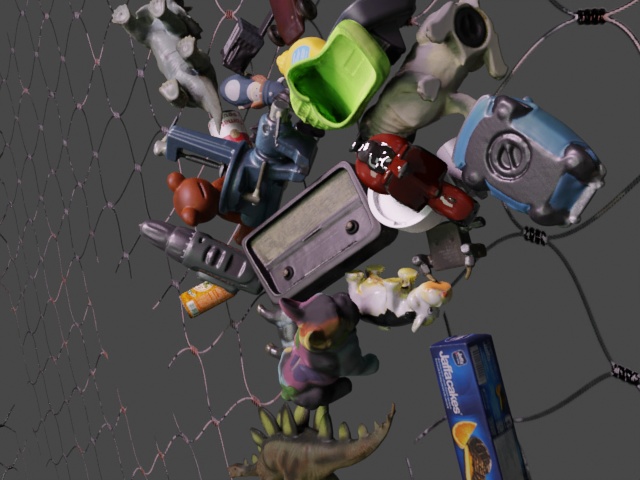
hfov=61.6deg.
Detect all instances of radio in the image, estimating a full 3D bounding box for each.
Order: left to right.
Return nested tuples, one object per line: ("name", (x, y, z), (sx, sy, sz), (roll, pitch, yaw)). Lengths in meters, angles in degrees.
("radio", (-0.002, -0.002, 0.825), (0.229, 0.073, 0.131), (-37, 69, 25))

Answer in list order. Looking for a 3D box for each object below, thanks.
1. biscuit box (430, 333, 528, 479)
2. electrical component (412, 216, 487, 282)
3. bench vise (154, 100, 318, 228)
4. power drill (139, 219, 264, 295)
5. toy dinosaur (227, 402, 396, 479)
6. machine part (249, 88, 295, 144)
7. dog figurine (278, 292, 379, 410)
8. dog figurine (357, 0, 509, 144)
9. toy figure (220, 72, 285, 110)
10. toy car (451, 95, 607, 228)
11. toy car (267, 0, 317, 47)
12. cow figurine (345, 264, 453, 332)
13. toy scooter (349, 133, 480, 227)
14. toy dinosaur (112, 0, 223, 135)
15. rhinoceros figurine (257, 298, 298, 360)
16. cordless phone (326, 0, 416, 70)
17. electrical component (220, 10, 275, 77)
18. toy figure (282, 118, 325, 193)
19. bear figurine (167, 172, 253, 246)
("biscuit box", (0.205, 0.225, 0.696), (0.063, 0.059, 0.202), (-19, 83, 46))
("electrical component", (0.171, 0.014, 0.709), (0.102, 0.045, 0.078), (-9, 91, 47))
("bench vise", (-0.133, -0.125, 0.815), (0.241, 0.129, 0.223), (17, 141, -1))
("power drill", (-0.200, 0.033, 0.979), (0.207, 0.232, 0.086), (110, -178, -73))
("toy dinosaur", (-0.028, 0.377, 0.940), (0.471, 0.105, 0.198), (-25, 75, 41))
("machine part", (-0.072, -0.206, 0.890), (0.039, 0.084, 0.139), (54, 155, -5))
("dog figurine", (-0.011, 0.160, 0.789), (0.191, 0.219, 0.109), (-37, 57, 5))
("dog figurine", (0.127, -0.207, 0.696), (0.172, 0.121, 0.191), (-63, 23, -12))
("toy figure", (-0.119, -0.264, 0.965), (0.155, 0.058, 0.064), (18, 138, 42))
("toy car", (0.235, -0.090, 0.582), (0.162, 0.103, 0.109), (40, 131, 31))
("toy car", (-0.060, -0.408, 0.881), (0.089, 0.053, 0.202), (-29, 71, 34))
("cow figurine", (0.113, 0.092, 0.767), (0.168, 0.068, 0.098), (9, 109, 49))
("toy scooter", (0.094, -0.081, 0.630), (0.184, 0.135, 0.075), (38, 102, 39))
("toy dinosaur", (-0.260, -0.340, 1.032), (0.131, 0.192, 0.405), (-29, 80, 13))
("rhinoceros figurine", (-0.050, 0.123, 0.941), (0.112, 0.073, 0.190), (-3, 94, 48))
("cordless phone", (0.081, -0.313, 0.686), (0.146, 0.089, 0.184), (159, 133, -77))
("electrical component", (-0.127, -0.355, 0.943), (0.119, 0.047, 0.075), (-51, 33, 28))
("toy figure", (-0.068, -0.139, 0.912), (0.180, 0.082, 0.089), (-44, 69, 43))
("bear figurine", (-0.189, -0.055, 0.970), (0.132, 0.196, 0.120), (-47, 66, 41))
